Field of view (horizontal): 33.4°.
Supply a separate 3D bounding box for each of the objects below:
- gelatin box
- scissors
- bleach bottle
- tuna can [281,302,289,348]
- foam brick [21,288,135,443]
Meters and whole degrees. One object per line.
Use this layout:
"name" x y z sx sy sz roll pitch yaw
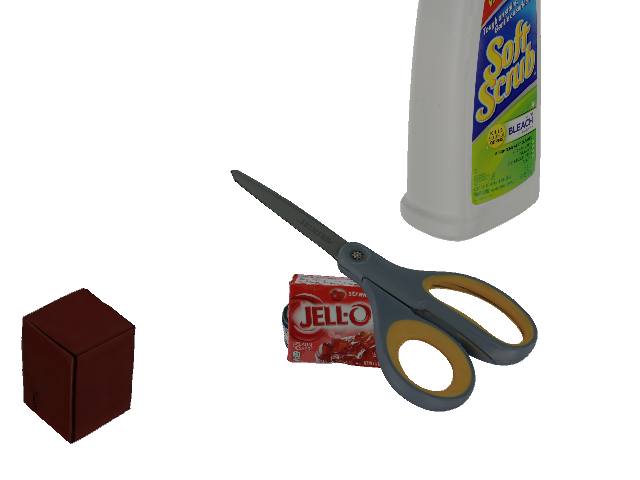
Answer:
"gelatin box" 0.016 0.070 0.925 0.089 0.073 0.030 3 15 6
"scissors" 0.018 0.027 0.584 0.202 0.096 0.016 23 -39 13
"bleach bottle" 0.099 -0.131 0.696 0.102 0.251 0.068 -25 35 -32
"tuna can" 0.002 0.087 1.126 0.086 0.034 0.086 -6 27 3
"foam brick" -0.159 0.081 0.697 0.053 0.078 0.051 33 41 28
